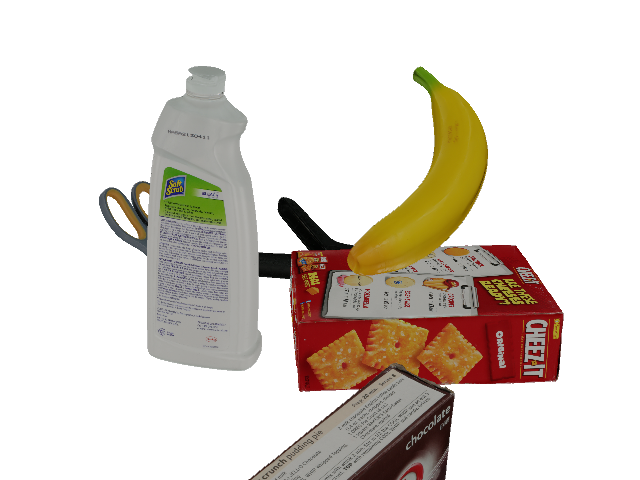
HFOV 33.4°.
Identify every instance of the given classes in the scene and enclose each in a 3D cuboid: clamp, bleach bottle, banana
[{"bbox_3d":[0.003,0.029,1.188,0.210,0.036,0.164,27,36,18],"label":"clamp"},{"bbox_3d":[-0.092,-0.018,0.889,0.102,0.251,0.068,7,23,4],"label":"bleach bottle"},{"bbox_3d":[0.074,-0.041,0.719,0.069,0.197,0.037,14,-42,8],"label":"banana"}]

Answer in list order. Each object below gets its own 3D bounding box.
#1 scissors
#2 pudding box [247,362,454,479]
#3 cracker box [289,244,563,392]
[{"bbox_3d":[-0.173,0.014,1.210,0.016,0.201,0.096,-27,18,37],"label":"scissors"},{"bbox_3d":[0.010,0.119,0.462,0.039,0.090,0.113,25,41,30],"label":"pudding box"},{"bbox_3d":[0.082,0.064,0.924,0.213,0.072,0.164,-1,20,-3],"label":"cracker box"}]
